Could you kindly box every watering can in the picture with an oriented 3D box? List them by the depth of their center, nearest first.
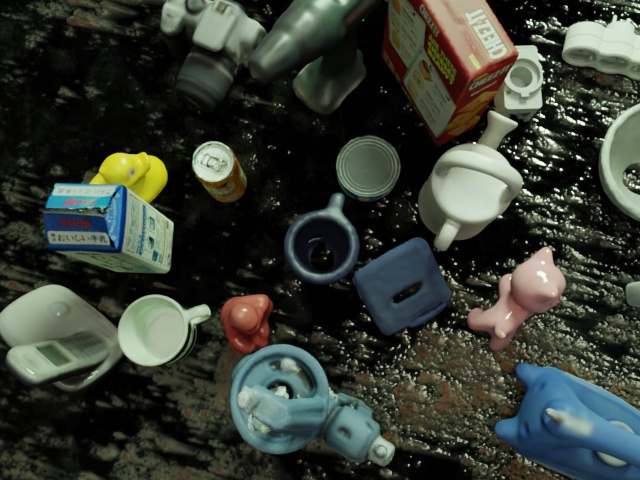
[{"bbox_3d":[0.182,-0.072,0.691,0.101,0.194,0.173,4,80,2],"label":"watering can"}]

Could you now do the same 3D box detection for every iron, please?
[{"bbox_3d":[0.347,0.237,0.661,0.258,0.141,0.119,22,81,5],"label":"iron"}]

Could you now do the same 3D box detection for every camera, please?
[{"bbox_3d":[-0.159,-0.256,0.777,0.143,0.101,0.137,24,81,5],"label":"camera"}]

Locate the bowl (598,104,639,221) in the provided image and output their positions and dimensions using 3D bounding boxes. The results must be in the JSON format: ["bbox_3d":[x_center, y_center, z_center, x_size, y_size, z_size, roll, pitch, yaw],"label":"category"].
[{"bbox_3d":[0.437,-0.091,0.750,0.167,0.075,0.167,0,80,1],"label":"bowl"}]

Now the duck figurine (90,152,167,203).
[{"bbox_3d":[-0.262,-0.085,0.757,0.104,0.086,0.077,-23,80,-3],"label":"duck figurine"}]

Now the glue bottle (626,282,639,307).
[{"bbox_3d":[0.437,0.058,0.674,0.078,0.173,0.037,-3,80,1],"label":"glue bottle"}]

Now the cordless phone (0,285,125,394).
[{"bbox_3d":[-0.324,0.116,0.674,0.147,0.185,0.094,35,83,7],"label":"cordless phone"}]

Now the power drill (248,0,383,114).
[{"bbox_3d":[0.007,-0.243,0.717,0.075,0.208,0.230,40,83,8],"label":"power drill"}]

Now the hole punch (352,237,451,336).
[{"bbox_3d":[0.106,0.060,0.722,0.108,0.091,0.101,-30,81,-4],"label":"hole punch"}]

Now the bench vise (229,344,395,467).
[{"bbox_3d":[-0.011,0.184,0.638,0.207,0.220,0.121,9,80,3],"label":"bench vise"}]

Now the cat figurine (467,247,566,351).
[{"bbox_3d":[0.249,0.075,0.703,0.067,0.118,0.128,40,83,8],"label":"cat figurine"}]

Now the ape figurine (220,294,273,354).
[{"bbox_3d":[-0.092,0.100,0.719,0.076,0.092,0.078,41,83,8],"label":"ape figurine"}]

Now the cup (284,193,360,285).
[{"bbox_3d":[0.007,0.003,0.732,0.091,0.095,0.118,17,81,4],"label":"cup"}]
